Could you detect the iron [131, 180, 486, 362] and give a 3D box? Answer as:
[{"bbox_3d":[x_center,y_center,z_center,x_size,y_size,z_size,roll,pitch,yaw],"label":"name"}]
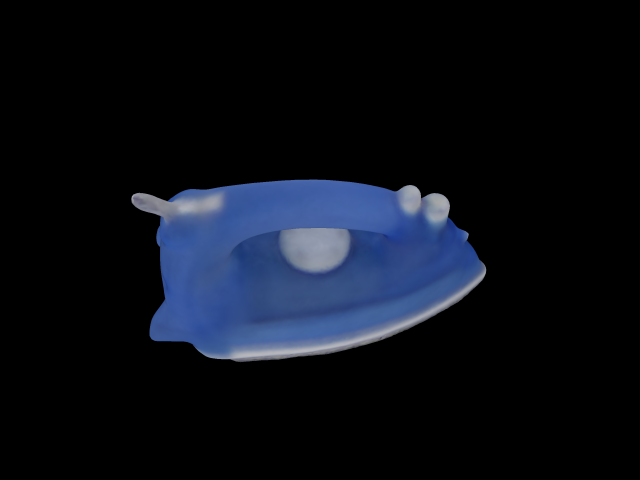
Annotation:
[{"bbox_3d":[0.004,0.001,0.400,0.258,0.141,0.118,-5,59,-3],"label":"iron"}]
